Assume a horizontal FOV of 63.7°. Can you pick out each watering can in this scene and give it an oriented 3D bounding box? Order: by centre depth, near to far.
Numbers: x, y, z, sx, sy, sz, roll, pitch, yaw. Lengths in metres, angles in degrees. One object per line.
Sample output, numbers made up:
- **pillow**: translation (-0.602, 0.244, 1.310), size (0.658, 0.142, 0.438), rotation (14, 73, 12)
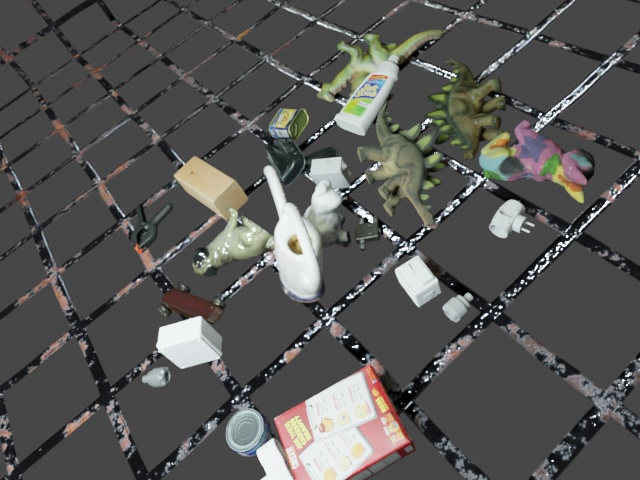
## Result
- **watering can**: translation (-0.061, -0.002, 1.185), size (0.104, 0.219, 0.355), rotation (-14, 46, -13)

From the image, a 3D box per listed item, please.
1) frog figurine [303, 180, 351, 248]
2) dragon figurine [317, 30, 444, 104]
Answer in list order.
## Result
- **frog figurine**: translation (0.004, -0.062, 1.238), size (0.122, 0.156, 0.141), rotation (-7, 53, 21)
- **dragon figurine**: translation (0.179, -0.510, 1.576), size (0.409, 0.120, 0.247), rotation (-7, 69, 20)
